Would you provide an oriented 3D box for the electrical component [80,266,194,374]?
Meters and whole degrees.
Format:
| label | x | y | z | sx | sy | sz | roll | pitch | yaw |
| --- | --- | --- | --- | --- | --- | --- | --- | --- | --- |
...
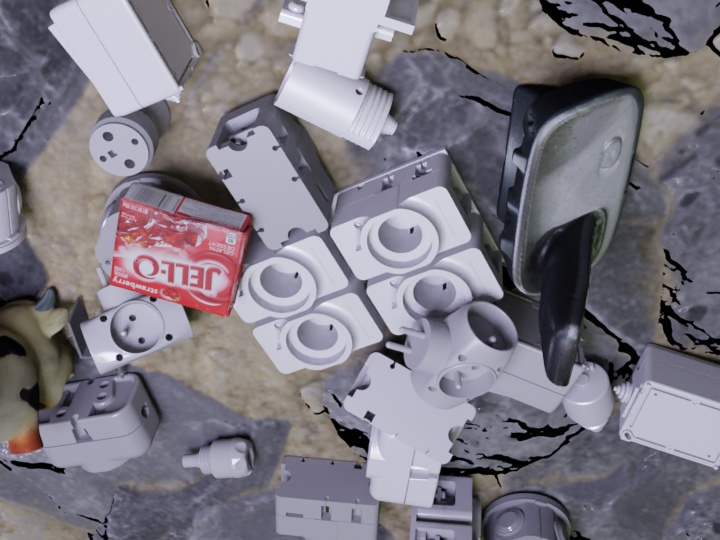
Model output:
| label | x | y | z | sx | sy | sz | roll | pitch | yaw |
| --- | --- | --- | --- | --- | --- | --- | --- | --- | --- |
| electrical component | -0.180 | 0.030 | 0.837 | 0.077 | 0.044 | 0.079 | -22 | 87 | -11 |

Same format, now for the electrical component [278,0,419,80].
| label | x | y | z | sx | sy | sz | roll | pitch | yaw |
| --- | --- | --- | --- | --- | --- | --- | --- | --- | --- |
| electrical component | -0.005 | -0.169 | 0.635 | 0.079 | 0.121 | 0.063 | 16 | 129 | -5 |

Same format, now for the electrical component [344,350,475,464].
| label | x | y | z | sx | sy | sz | roll | pitch | yaw |
| --- | --- | --- | --- | --- | --- | --- | --- | --- | --- |
| electrical component | 0.038 | 0.103 | 0.825 | 0.089 | 0.055 | 0.050 | 29 | 89 | 3 |

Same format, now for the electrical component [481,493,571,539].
| label | x | y | z | sx | sy | sz | roll | pitch | yaw |
| --- | --- | --- | --- | --- | --- | --- | --- | --- | --- |
| electrical component | 0.147 | 0.241 | 0.953 | 0.080 | 0.051 | 0.080 | 3 | 126 | 4 |

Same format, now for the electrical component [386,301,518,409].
| label | x | y | z | sx | sy | sz | roll | pitch | yaw |
| --- | --- | --- | --- | --- | --- | --- | --- | --- | --- |
| electrical component | 0.058 | 0.057 | 0.758 | 0.079 | 0.044 | 0.077 | 17 | 135 | -23 |

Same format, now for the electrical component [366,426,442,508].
| label | x | y | z | sx | sy | sz | roll | pitch | yaw |
| --- | --- | --- | --- | --- | --- | --- | --- | --- | --- |
| electrical component | 0.038 | 0.148 | 0.898 | 0.059 | 0.053 | 0.095 | 8 | 126 | 0 |

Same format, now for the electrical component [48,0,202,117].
| label | x | y | z | sx | sy | sz | roll | pitch | yaw |
| --- | --- | --- | --- | --- | --- | --- | --- | --- | --- |
| electrical component | -0.151 | -0.147 | 0.703 | 0.061 | 0.061 | 0.096 | -18 | 121 | 18 |

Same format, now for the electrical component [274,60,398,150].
| label | x | y | z | sx | sy | sz | roll | pitch | yaw |
| --- | --- | --- | --- | --- | --- | --- | --- | --- | --- |
| electrical component | -0.012 | -0.113 | 0.724 | 0.081 | 0.043 | 0.043 | 25 | 124 | -11 |

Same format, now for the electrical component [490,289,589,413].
| label | x | y | z | sx | sy | sz | roll | pitch | yaw |
| --- | --- | --- | --- | --- | --- | --- | --- | --- | --- |
| electrical component | 0.127 | 0.064 | 0.822 | 0.096 | 0.061 | 0.061 | 22 | 124 | -8 |

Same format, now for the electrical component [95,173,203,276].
| label | x | y | z | sx | sy | sz | roll | pitch | yaw |
| --- | --- | --- | --- | --- | --- | --- | --- | --- | --- |
| electrical component | -0.154 | -0.027 | 0.795 | 0.080 | 0.051 | 0.080 | 3 | 126 | 4 |

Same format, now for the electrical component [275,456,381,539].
| label | x | y | z | sx | sy | sz | roll | pitch | yaw |
| --- | --- | --- | --- | --- | --- | --- | --- | --- | --- |
| electrical component | -0.027 | 0.205 | 0.947 | 0.089 | 0.050 | 0.055 | 5 | 125 | 3 |

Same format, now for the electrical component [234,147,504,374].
| label | x | y | z | sx | sy | sz | roll | pitch | yaw |
| --- | --- | --- | --- | --- | --- | --- | --- | --- | --- |
| electrical component | 0.000 | 0.000 | 0.792 | 0.186 | 0.060 | 0.105 | -21 | 121 | 20 |

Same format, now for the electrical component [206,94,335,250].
| label | x | y | z | sx | sy | sz | roll | pitch | yaw |
| --- | --- | --- | --- | --- | --- | --- | --- | --- | --- |
| electrical component | -0.060 | -0.070 | 0.751 | 0.050 | 0.055 | 0.089 | -21 | 121 | 19 |

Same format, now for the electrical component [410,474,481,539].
| label | x | y | z | sx | sy | sz | roll | pitch | yaw |
| --- | --- | --- | --- | --- | --- | --- | --- | --- | --- |
| electrical component | 0.073 | 0.284 | 0.958 | 0.060 | 0.105 | 0.186 | 3 | 126 | 4 |

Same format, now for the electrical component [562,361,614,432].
| label | x | y | z | sx | sy | sz | roll | pitch | yaw |
| --- | --- | --- | --- | --- | --- | --- | --- | --- | --- |
| electrical component | 0.183 | 0.106 | 0.860 | 0.040 | 0.040 | 0.078 | -12 | 140 | 14 |

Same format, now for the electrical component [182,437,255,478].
| label | x | y | z | sx | sy | sz | roll | pitch | yaw |
| --- | --- | --- | --- | --- | --- | --- | --- | --- | --- |
| electrical component | -0.125 | 0.165 | 0.940 | 0.061 | 0.035 | 0.035 | -6 | 124 | 13 |

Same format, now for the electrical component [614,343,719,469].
| label | x | y | z | sx | sy | sz | roll | pitch | yaw |
| --- | --- | --- | --- | --- | --- | --- | --- | --- | --- |
| electrical component | 0.246 | 0.101 | 0.841 | 0.096 | 0.061 | 0.061 | 18 | 126 | 3 |

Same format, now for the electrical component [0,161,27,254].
| label | x | y | z | sx | sy | sz | roll | pitch | yaw |
| --- | --- | --- | --- | --- | --- | --- | --- | --- | --- |
| electrical component | -0.286 | -0.044 | 0.781 | 0.080 | 0.080 | 0.051 | 6 | 120 | 2 |

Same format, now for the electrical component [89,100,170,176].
| label | x | y | z | sx | sy | sz | roll | pitch | yaw |
| --- | --- | --- | --- | --- | --- | --- | --- | --- | --- |
| electrical component | -0.160 | -0.096 | 0.744 | 0.045 | 0.055 | 0.045 | 3 | 126 | 4 |

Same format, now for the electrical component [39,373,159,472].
| label | x | y | z | sx | sy | sz | roll | pitch | yaw |
| --- | --- | --- | --- | --- | --- | --- | --- | --- | --- |
| electrical component | -0.224 | 0.131 | 0.914 | 0.095 | 0.053 | 0.059 | -10 | 124 | 13 |
